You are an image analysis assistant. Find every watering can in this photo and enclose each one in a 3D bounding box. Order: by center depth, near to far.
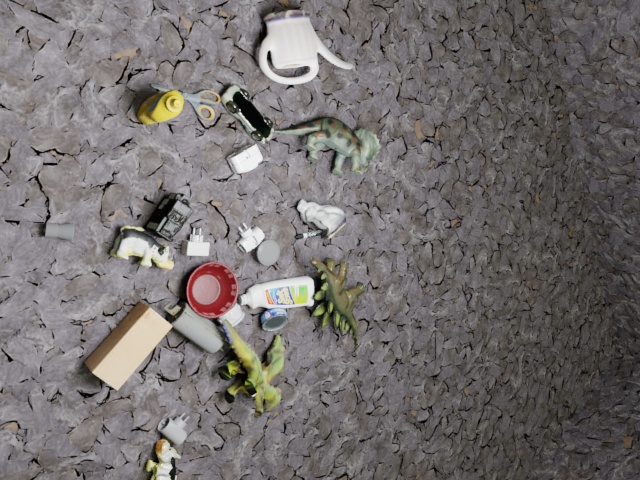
[{"bbox_3d":[-0.049,-0.609,1.612,0.351,0.104,0.222,-21,106,-33],"label":"watering can"}]

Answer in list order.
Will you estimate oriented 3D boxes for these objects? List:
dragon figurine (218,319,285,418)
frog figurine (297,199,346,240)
[{"bbox_3d":[-0.191,0.380,1.605,0.246,0.122,0.404,-38,126,-57],"label":"dragon figurine"},{"bbox_3d":[0.005,-0.086,1.704,0.121,0.138,0.159,-42,89,16],"label":"frog figurine"}]
